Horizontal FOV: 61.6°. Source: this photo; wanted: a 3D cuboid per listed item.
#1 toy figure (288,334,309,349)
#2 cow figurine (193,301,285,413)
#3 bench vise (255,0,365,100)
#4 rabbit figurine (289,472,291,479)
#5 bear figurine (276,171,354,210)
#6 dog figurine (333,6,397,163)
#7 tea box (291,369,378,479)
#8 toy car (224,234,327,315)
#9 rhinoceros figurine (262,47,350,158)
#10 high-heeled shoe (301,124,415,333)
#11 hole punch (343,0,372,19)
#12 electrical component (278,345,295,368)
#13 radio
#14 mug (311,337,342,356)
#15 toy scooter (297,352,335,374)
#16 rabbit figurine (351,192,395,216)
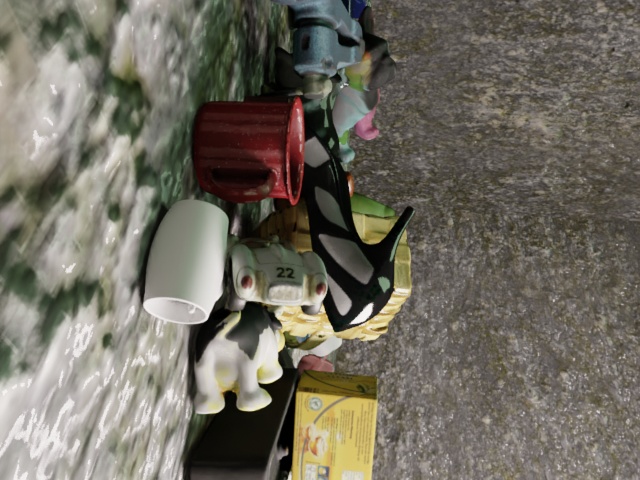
[{"bbox_3d":[-0.042,0.100,0.840,0.058,0.064,0.154,-121,-156,-60],"label":"toy figure"},{"bbox_3d":[-0.074,0.093,0.526,0.167,0.068,0.098,-61,147,-80],"label":"cow figurine"},{"bbox_3d":[-0.031,-0.267,0.550,0.240,0.129,0.223,4,99,-64],"label":"bench vise"},{"bbox_3d":[-0.037,0.292,0.800,0.173,0.122,0.162,-110,-163,-50],"label":"rabbit figurine"},{"bbox_3d":[-0.006,-0.003,0.871,0.120,0.132,0.195,-81,166,-48],"label":"bear figurine"},{"bbox_3d":[0.029,-0.245,0.826,0.108,0.192,0.219,-38,148,-29],"label":"dog figurine"},{"bbox_3d":[0.017,0.251,0.652,0.068,0.098,0.169,-55,151,-81],"label":"tea box"},{"bbox_3d":[-0.047,0.024,0.468,0.202,0.073,0.056,-165,-99,-76],"label":"toy car"},{"bbox_3d":[-0.016,-0.193,0.710,0.073,0.112,0.190,-51,137,-75],"label":"rhinoceros figurine"},{"bbox_3d":[-0.020,-0.027,0.546,0.145,0.249,0.086,-53,163,-3],"label":"high-heeled shoe"},{"bbox_3d":[0.016,-0.408,0.902,0.092,0.142,0.115,-55,147,-29],"label":"hole punch"},{"bbox_3d":[-0.061,0.181,0.823,0.094,0.021,0.063,0,65,-83],"label":"electrical component"},{"bbox_3d":[-0.071,0.232,0.568,0.229,0.073,0.131,-51,144,-81],"label":"radio"},{"bbox_3d":[-0.002,0.142,0.917,0.107,0.081,0.109,61,-25,-6],"label":"mug"},{"bbox_3d":[-0.019,0.267,0.975,0.184,0.075,0.135,-69,-178,-48],"label":"toy scooter"},{"bbox_3d":[0.056,0.005,0.976,0.121,0.159,0.170,10,102,-81],"label":"rabbit figurine"}]
